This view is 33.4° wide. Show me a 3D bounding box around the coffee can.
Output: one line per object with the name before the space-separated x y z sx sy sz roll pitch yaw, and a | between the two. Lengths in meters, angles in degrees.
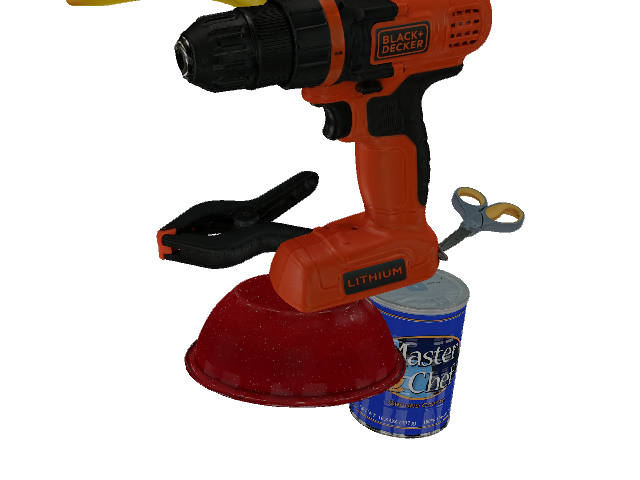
coffee can | 0.085 0.106 1.045 0.103 0.140 0.103 5 22 -2

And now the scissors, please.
scissors | 0.158 -0.025 1.210 0.201 0.016 0.096 -12 40 -45

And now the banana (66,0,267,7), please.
banana | -0.111 -0.207 0.869 0.198 0.069 0.037 11 -41 16

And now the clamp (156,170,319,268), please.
clamp | -0.062 -0.018 0.967 0.171 0.039 0.120 -4 33 -7

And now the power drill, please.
power drill | 0.009 -0.053 0.608 0.184 0.188 0.057 -13 35 -22

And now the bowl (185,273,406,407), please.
bowl | -0.017 0.062 0.769 0.162 0.055 0.162 2 16 -1
